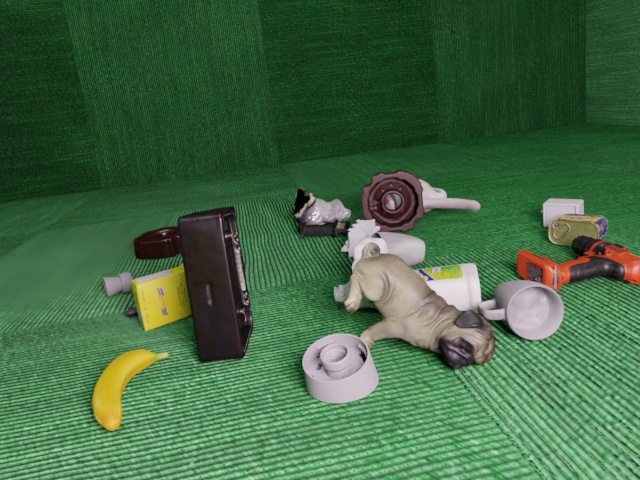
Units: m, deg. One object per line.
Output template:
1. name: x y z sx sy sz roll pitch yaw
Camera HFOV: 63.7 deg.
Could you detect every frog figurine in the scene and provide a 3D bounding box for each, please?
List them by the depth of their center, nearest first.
1. frog figurine: 0.005 -0.077 1.527 0.158 0.124 0.137 26 -13 -29

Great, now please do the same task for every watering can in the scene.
1. watering can: 0.273 -0.113 1.479 0.225 0.103 0.350 -14 18 -20
